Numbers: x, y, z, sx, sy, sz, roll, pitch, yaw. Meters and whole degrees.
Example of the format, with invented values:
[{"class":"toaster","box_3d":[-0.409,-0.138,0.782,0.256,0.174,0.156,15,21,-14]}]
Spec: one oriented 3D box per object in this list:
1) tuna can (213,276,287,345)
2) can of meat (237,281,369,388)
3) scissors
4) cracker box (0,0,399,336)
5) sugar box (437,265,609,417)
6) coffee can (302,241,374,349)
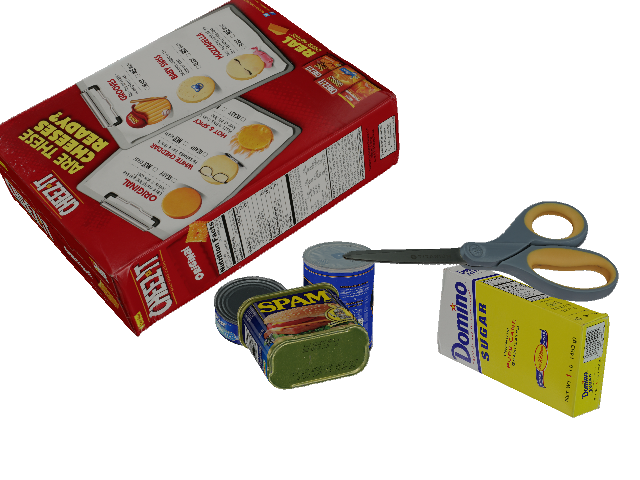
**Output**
[{"class":"tuna can","box_3d":[-0.076,0.079,1.191,0.086,0.034,0.086,1,36,-1]},{"class":"can of meat","box_3d":[-0.015,0.087,0.973,0.102,0.057,0.084,-11,28,-18]},{"class":"scissors","box_3d":[0.119,-0.002,0.780,0.201,0.096,0.016,12,-42,-3]},{"class":"cracker box","box_3d":[-0.080,-0.058,0.694,0.213,0.072,0.164,-34,53,-20]},{"class":"sugar box","box_3d":[0.186,0.090,1.010,0.048,0.093,0.176,-11,21,-39]},{"class":"coffee can","box_3d":[0.026,0.085,1.519,0.103,0.140,0.103,0,21,0]}]
